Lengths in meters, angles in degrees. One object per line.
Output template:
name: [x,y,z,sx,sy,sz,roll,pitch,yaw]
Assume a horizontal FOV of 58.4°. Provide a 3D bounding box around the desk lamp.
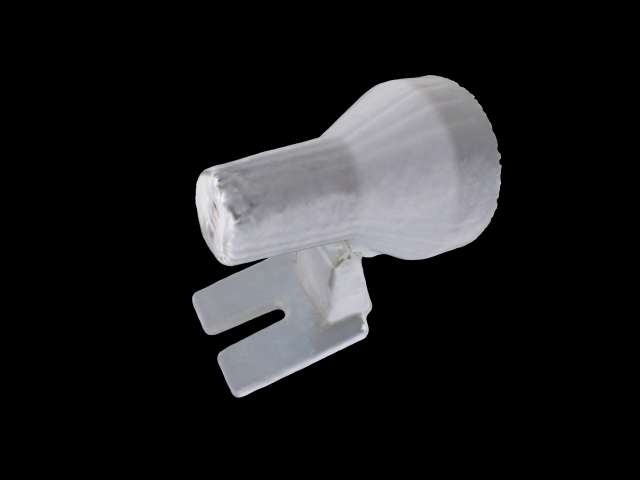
desk lamp: [0.004,0.001,0.400,0.203,0.214,0.117,-25,63,-14]
